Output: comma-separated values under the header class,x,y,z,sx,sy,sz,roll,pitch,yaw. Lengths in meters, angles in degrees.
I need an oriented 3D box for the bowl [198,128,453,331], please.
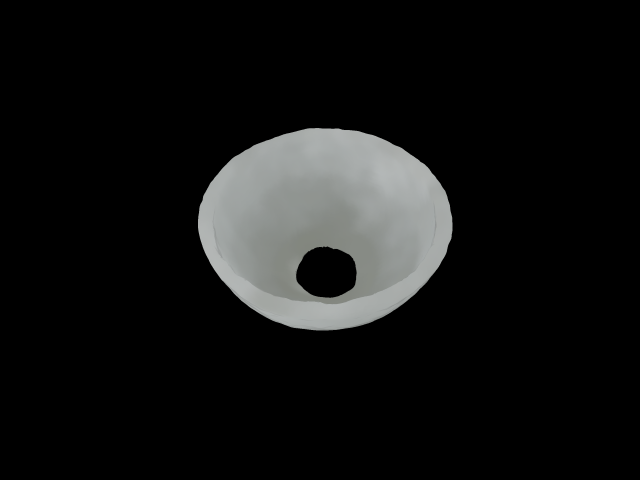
class,x,y,z,sx,sy,sz,roll,pitch,yaw
bowl,0.004,0.001,0.400,0.167,0.075,0.167,0,50,0
